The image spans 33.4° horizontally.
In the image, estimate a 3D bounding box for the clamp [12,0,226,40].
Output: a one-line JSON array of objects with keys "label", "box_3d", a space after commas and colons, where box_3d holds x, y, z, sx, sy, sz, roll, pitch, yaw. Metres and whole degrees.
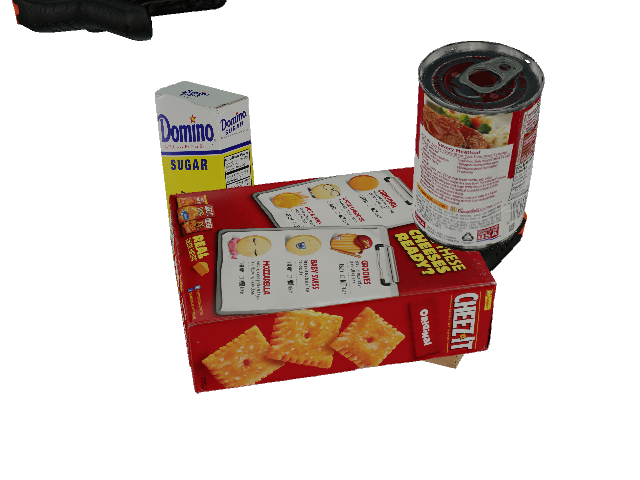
[{"label": "clamp", "box_3d": [-0.159, -0.182, 0.821, 0.172, 0.039, 0.120, 13, 24, 32]}]

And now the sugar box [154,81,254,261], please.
[{"label": "sugar box", "box_3d": [-0.105, -0.053, 0.996, 0.093, 0.176, 0.048, 19, 35, 41]}]

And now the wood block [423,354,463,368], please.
[{"label": "wood block", "box_3d": [0.066, 0.062, 1.182, 0.206, 0.091, 0.090, 13, 23, 18]}]

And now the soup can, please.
[{"label": "soup can", "box_3d": [0.088, -0.052, 0.609, 0.068, 0.102, 0.068, -1, 43, 1]}]

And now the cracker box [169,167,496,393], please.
[{"label": "cracker box", "box_3d": [0.001, 0.024, 0.793, 0.213, 0.072, 0.164, -7, 36, -9]}]

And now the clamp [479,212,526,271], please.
[{"label": "clamp", "box_3d": [0.095, 0.012, 0.973, 0.209, 0.164, 0.036, -7, -42, -10]}]
